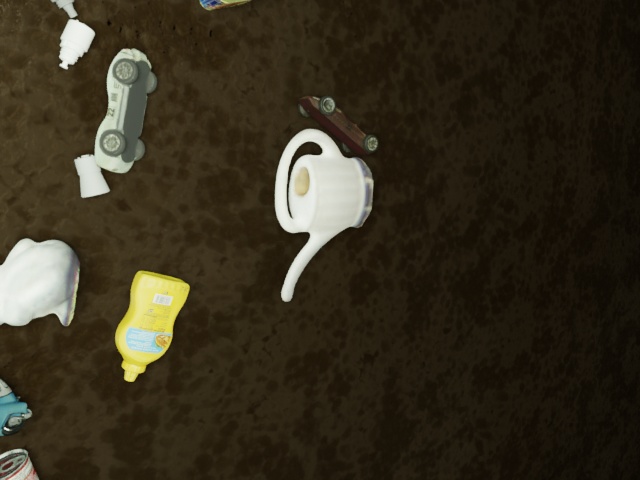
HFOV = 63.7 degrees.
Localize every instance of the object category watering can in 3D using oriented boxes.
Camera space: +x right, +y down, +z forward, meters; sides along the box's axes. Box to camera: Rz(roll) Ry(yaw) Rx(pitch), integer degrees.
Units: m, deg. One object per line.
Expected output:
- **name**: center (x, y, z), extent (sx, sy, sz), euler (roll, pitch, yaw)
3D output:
- **watering can**: center (0.003, -0.054, 1.074), extent (0.225, 0.104, 0.345), euler (-4, 100, -35)

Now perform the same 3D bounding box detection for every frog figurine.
- **frog figurine**: center (-0.449, 0.061, 0.771), extent (0.159, 0.120, 0.140), euler (8, 61, -27)
